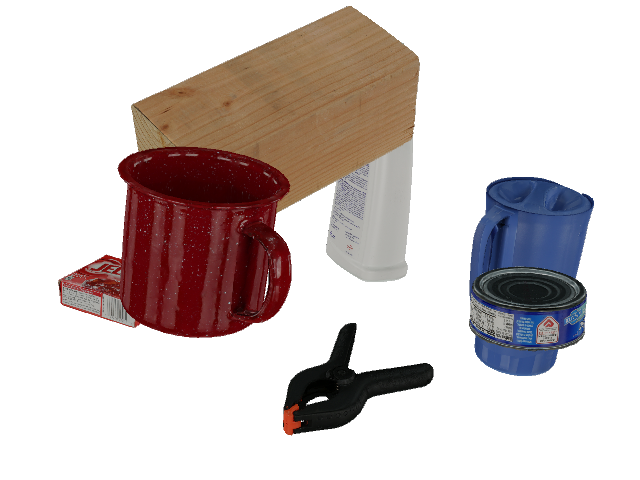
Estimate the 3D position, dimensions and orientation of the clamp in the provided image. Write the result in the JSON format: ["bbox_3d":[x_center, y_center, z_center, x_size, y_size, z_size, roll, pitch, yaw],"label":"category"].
[{"bbox_3d":[0.019,0.142,1.102,0.171,0.039,0.120,-20,32,-33],"label":"clamp"}]

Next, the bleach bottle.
[{"bbox_3d":[0.063,-0.088,1.157,0.067,0.251,0.103,-6,24,-32],"label":"bleach bottle"}]

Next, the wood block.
[{"bbox_3d":[-0.031,-0.091,0.830,0.205,0.091,0.090,-29,54,-25],"label":"wood block"}]

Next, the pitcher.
[{"bbox_3d":[0.258,0.050,1.369,0.149,0.243,0.145,5,23,2],"label":"pitcher"}]

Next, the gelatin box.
[{"bbox_3d":[-0.190,0.046,1.010,0.089,0.030,0.073,15,25,23],"label":"gelatin box"}]

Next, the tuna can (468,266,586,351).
[{"bbox_3d":[0.154,0.049,0.795,0.086,0.034,0.086,0,20,0],"label":"tuna can"}]

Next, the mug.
[{"bbox_3d":[-0.059,0.005,0.584,0.117,0.081,0.093,26,28,36],"label":"mug"}]
